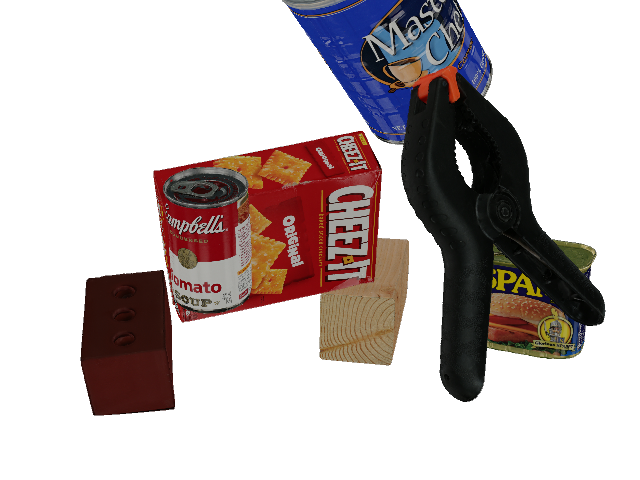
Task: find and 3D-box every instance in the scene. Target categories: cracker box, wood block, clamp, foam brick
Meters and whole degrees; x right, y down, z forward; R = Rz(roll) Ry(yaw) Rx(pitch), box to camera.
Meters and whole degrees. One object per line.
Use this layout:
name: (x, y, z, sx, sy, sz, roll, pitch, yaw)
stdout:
cracker box: (-0.050, -0.010, 1.069, 0.213, 0.164, 0.072, -11, 47, -11)
wood block: (0.060, 0.072, 1.367, 0.091, 0.090, 0.206, 4, 21, 8)
clamp: (0.082, -0.003, 0.566, 0.120, 0.171, 0.039, -34, 9, -39)
foam brick: (-0.122, 0.065, 0.680, 0.053, 0.051, 0.078, -6, 39, -6)

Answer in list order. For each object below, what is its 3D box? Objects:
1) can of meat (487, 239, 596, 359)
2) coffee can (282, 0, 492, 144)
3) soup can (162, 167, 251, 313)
can of meat: (0.170, 0.046, 0.876, 0.102, 0.084, 0.057, 9, 24, 23)
coffee can: (0.046, -0.151, 0.747, 0.103, 0.102, 0.140, 0, -37, 37)
soup can: (-0.091, 0.000, 0.871, 0.068, 0.102, 0.068, 0, 30, 0)
